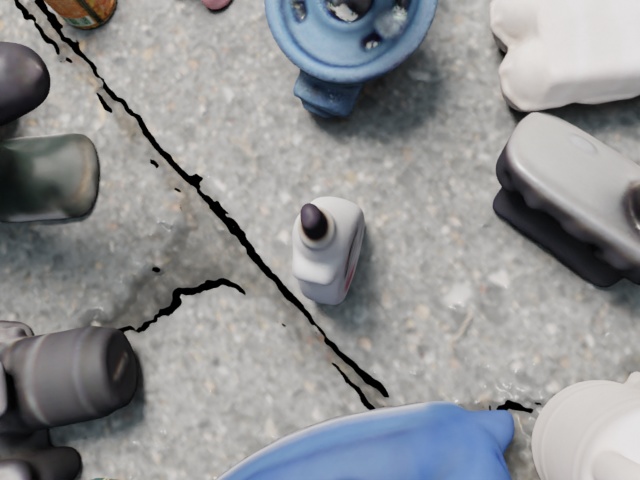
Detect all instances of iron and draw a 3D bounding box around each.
[{"bbox_3d":[0.012,0.183,0.365,0.258,0.141,0.118,-12,81,4],"label":"iron"}]

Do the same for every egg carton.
[{"bbox_3d":[0.206,-0.152,0.429,0.150,0.069,0.107,-7,81,5],"label":"egg carton"}]

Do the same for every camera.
[{"bbox_3d":[-0.211,0.122,0.418,0.136,0.101,0.143,-12,81,4],"label":"camera"}]

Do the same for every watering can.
[{"bbox_3d":[0.195,0.147,0.324,0.101,0.194,0.173,-2,82,6],"label":"watering can"}]

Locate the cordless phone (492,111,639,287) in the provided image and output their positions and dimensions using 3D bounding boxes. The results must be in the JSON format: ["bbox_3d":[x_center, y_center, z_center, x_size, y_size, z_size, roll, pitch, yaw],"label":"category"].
[{"bbox_3d":[0.191,-0.039,0.356,0.147,0.185,0.094,34,87,10],"label":"cordless phone"}]

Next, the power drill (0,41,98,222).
[{"bbox_3d":[-0.247,-0.068,0.395,0.229,0.208,0.075,-5,81,6],"label":"power drill"}]

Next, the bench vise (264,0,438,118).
[{"bbox_3d":[0.024,-0.208,0.380,0.121,0.220,0.207,9,83,8],"label":"bench vise"}]

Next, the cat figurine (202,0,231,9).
[{"bbox_3d":[-0.092,-0.273,0.453,0.067,0.118,0.128,23,85,9],"label":"cat figurine"}]

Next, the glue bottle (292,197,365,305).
[{"bbox_3d":[0.003,0.001,0.376,0.037,0.173,0.078,11,83,8],"label":"glue bottle"}]
